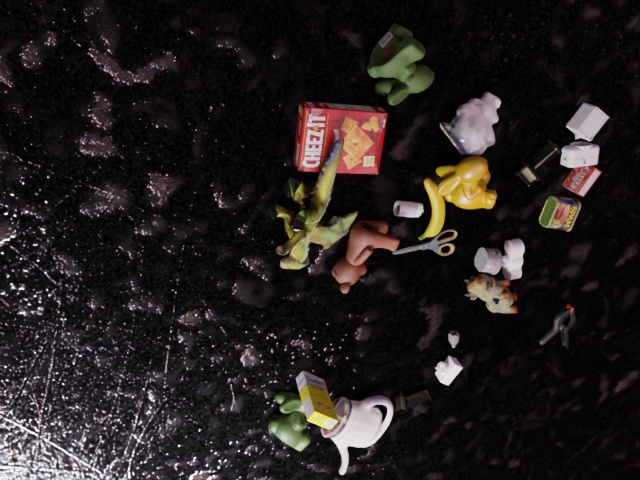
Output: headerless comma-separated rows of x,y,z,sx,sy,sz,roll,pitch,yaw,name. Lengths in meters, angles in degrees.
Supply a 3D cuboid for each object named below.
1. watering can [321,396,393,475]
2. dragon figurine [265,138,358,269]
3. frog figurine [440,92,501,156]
0.098,0.645,1.717,0.223,0.106,0.344,27,105,-24,watering can
0.004,-0.067,1.341,0.242,0.124,0.405,13,123,-52,dragon figurine
0.410,-0.300,1.337,0.158,0.124,0.136,-37,101,18,frog figurine
